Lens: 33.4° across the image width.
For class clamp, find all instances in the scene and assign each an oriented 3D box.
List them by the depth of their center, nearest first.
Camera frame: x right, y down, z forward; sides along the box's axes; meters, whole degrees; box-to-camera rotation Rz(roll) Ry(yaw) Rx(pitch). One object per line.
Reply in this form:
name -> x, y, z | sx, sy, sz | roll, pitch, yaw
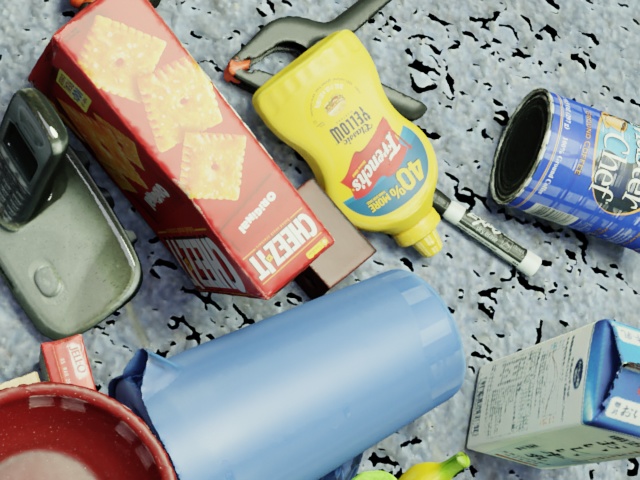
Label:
clamp -> 0.005, -0.160, 0.889 | 0.171, 0.039, 0.120 | 0, 75, -17

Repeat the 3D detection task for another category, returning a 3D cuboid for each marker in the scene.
marker -> 0.133, -0.010, 0.899 | 0.121, 0.020, 0.020 | 34, 69, -6

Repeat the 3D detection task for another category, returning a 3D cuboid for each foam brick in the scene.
foam brick -> -0.005, 0.001, 0.837 | 0.051, 0.053, 0.078 | -41, 89, -22

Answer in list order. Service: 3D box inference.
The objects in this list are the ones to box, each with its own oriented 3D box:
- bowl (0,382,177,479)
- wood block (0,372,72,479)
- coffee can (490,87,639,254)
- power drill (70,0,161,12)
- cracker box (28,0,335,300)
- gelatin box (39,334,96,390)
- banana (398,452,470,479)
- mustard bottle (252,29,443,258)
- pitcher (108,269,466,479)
bowl -> -0.168, 0.169, 0.644 | 0.162, 0.055, 0.162 | 5, 74, -16
wood block -> -0.199, 0.204, 0.704 | 0.090, 0.090, 0.206 | -18, 81, -20
coffee can -> 0.229, -0.056, 0.895 | 0.140, 0.103, 0.103 | 18, 71, -11
power drill -> -0.215, -0.217, 0.832 | 0.187, 0.057, 0.184 | 30, 71, -9
cracker box -> -0.105, -0.059, 0.739 | 0.072, 0.164, 0.213 | -41, 104, -16
gelatin box -> -0.171, 0.109, 0.738 | 0.030, 0.089, 0.073 | -14, 80, -19
banana -> 0.058, 0.247, 0.782 | 0.037, 0.070, 0.198 | 18, 80, -17
mustard bottle -> 0.038, -0.065, 0.851 | 0.096, 0.058, 0.191 | -38, 103, -6
pitcher -> -0.017, 0.122, 0.770 | 0.242, 0.149, 0.145 | -23, 68, -24
